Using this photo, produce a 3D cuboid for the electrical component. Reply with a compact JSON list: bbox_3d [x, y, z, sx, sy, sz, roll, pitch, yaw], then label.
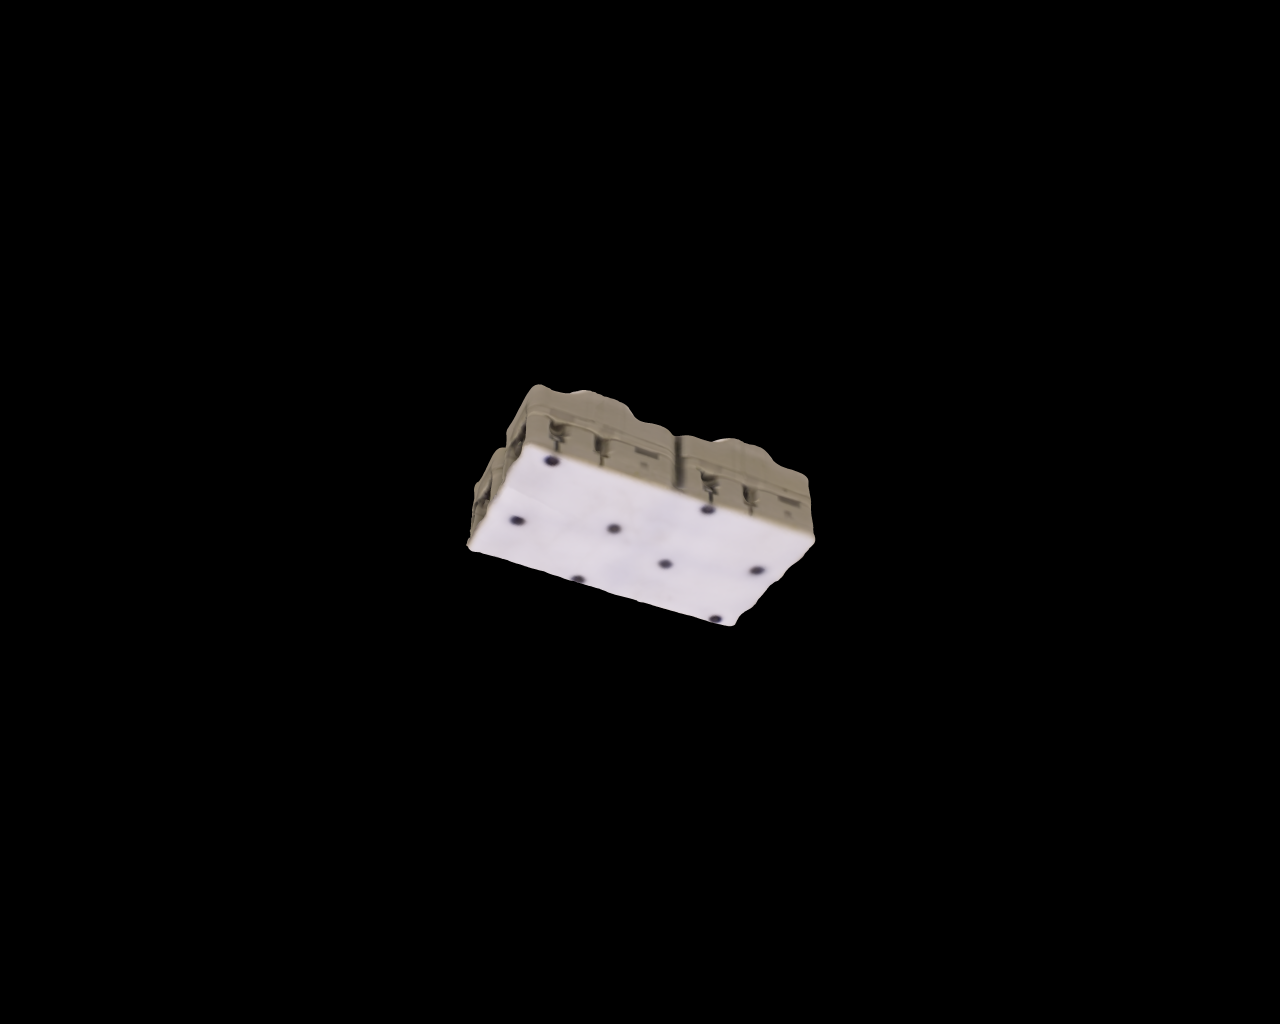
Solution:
[{"bbox_3d":[0.001,-0.003,0.650,0.186,0.060,0.105,18,-44,-19],"label":"electrical component"}]
